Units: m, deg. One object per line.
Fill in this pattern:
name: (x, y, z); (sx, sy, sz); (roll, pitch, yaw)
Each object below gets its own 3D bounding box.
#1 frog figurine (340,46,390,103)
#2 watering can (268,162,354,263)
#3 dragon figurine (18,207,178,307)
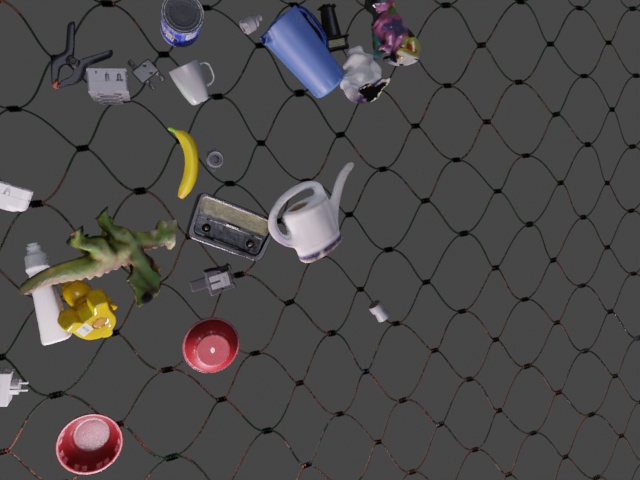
frog figurine: (0.117, -0.490, 1.534); (0.138, 0.120, 0.162); (-31, 67, -5)
watering can: (0.005, -0.076, 1.502); (0.352, 0.104, 0.221); (-33, 111, -30)
dragon figurine: (-0.497, 0.062, 1.272); (0.241, 0.120, 0.419); (42, 44, -10)
